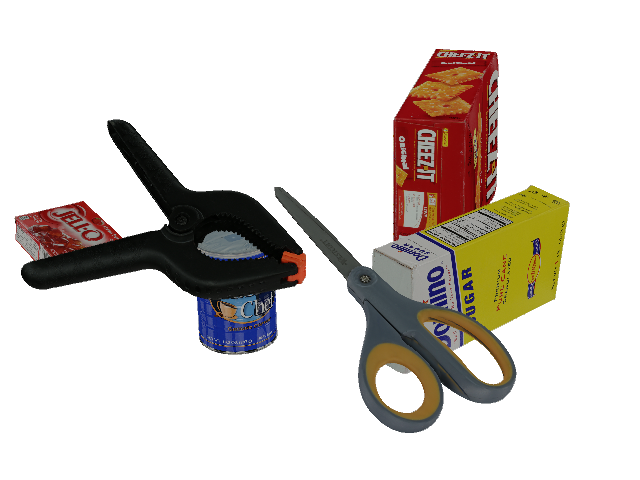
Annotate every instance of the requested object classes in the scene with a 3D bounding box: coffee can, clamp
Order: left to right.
[{"bbox_3d":[-0.109,-0.016,0.838,0.210,0.164,0.036,11,-31,6],"label":"clamp"},{"bbox_3d":[-0.107,0.058,1.351,0.103,0.140,0.103,-1,24,0],"label":"coffee can"}]

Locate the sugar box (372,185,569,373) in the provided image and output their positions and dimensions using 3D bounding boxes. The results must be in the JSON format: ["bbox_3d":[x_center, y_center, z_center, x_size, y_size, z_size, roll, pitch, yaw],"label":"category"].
[{"bbox_3d":[0.115,0.027,0.813,0.175,0.093,0.048,-23,36,-37],"label":"sugar box"}]

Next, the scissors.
[{"bbox_3d":[0.019,0.041,0.626,0.202,0.016,0.096,33,53,24],"label":"scissors"}]

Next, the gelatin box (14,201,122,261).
[{"bbox_3d":[-0.234,0.000,0.998,0.073,0.030,0.089,-16,40,-36],"label":"gelatin box"}]

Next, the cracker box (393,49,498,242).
[{"bbox_3d":[0.123,-0.074,1.010,0.072,0.164,0.213,5,27,15],"label":"cracker box"}]
